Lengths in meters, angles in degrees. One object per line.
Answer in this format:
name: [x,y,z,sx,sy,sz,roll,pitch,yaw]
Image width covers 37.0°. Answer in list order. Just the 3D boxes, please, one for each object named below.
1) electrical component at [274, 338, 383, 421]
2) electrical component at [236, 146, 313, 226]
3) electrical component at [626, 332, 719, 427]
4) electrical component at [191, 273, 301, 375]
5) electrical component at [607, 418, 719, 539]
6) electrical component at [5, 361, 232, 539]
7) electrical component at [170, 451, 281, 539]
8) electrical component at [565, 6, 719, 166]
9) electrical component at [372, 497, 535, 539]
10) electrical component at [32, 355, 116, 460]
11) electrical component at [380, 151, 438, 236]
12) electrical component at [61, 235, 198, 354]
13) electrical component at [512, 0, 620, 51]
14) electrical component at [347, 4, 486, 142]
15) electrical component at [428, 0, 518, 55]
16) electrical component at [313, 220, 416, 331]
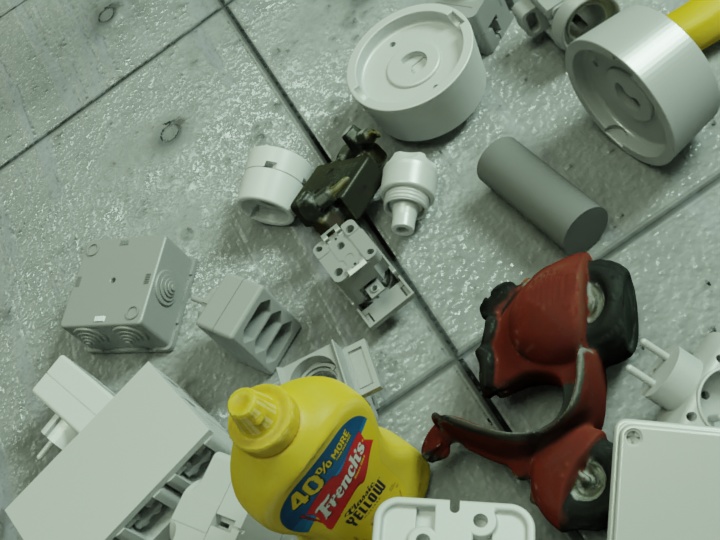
electrical component: [-0.021,0.088,0.753,0.081,0.063,0.042,-27,52,10]
electrical component: [-0.072,-0.068,0.887,0.055,0.055,0.047,4,66,29]
electrical component: [0.198,0.071,0.648,0.079,0.044,0.077,33,75,-3]
electrical component: [-0.098,0.036,0.826,0.077,0.065,0.047,19,70,35]
electrical component: [0.190,0.140,0.583,0.109,0.056,0.108,4,81,13]
electrical component: [-0.169,0.158,0.788,0.150,0.061,0.089,-46,51,-6]
electrical component: [-0.092,0.178,0.742,0.056,0.050,0.089,12,67,33]
electrical component: [0.203,-0.134,0.754,0.060,0.108,0.108,-39,50,-7]
electrical component: [0.056,0.175,0.651,0.095,0.059,0.053,2,56,6]
electrical component: [-0.225,0.123,0.848,0.083,0.047,0.075,29,76,38]
electrical component: [0.037,-0.057,0.829,0.043,0.043,0.062,-5,59,25]
electrical component: [-0.193,0.019,0.897,0.100,0.048,0.099,-3,59,26]
electrical component: [0.168,-0.206,0.847,0.078,0.058,0.057,-33,48,5]
electrical component: [0.050,-0.154,0.873,0.108,0.060,0.108,-13,55,20]
electrical component: [0.101,-0.235,0.901,0.050,0.055,0.089,19,70,35]
electrical component: [0.000,0.000,0.799,0.042,0.063,0.081,-40,51,1]
